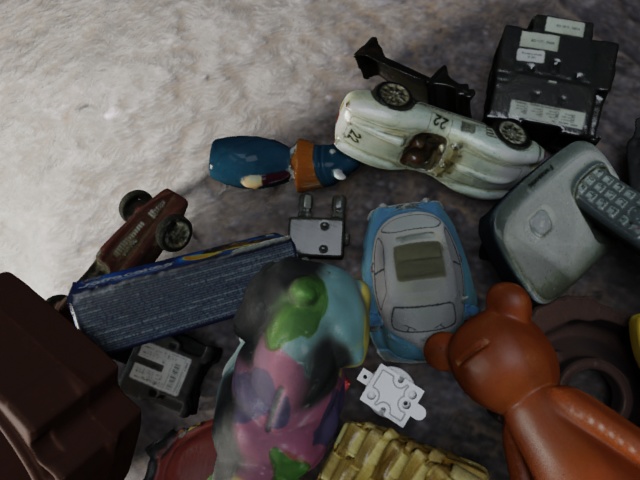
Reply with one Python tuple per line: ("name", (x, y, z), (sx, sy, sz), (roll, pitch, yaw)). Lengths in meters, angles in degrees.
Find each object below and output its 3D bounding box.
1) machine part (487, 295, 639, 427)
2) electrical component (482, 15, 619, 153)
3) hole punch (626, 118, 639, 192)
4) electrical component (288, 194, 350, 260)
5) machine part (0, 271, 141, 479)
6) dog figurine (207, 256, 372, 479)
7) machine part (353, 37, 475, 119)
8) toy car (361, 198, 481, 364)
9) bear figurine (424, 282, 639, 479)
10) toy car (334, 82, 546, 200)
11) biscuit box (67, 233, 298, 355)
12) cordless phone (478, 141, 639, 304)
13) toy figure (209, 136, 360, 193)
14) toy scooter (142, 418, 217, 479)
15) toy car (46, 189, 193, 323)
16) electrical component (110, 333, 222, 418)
("machine part", (0.240, 0.139, 0.482), (0.179, 0.056, 0.179), (-1, 79, 5))
("electrical component", (0.232, -0.161, 0.548), (0.115, 0.058, 0.134), (16, 79, 7))
("hole punch", (0.357, -0.048, 0.504), (0.116, 0.092, 0.142), (-7, 78, 35))
("electrical component", (-0.001, -0.002, 0.555), (0.063, 0.021, 0.094), (3, 77, 6))
("machine part", (-0.260, 0.145, 0.460), (0.201, 0.087, 0.201), (36, 128, 12))
("dog figurine", (-0.037, 0.143, 0.399), (0.108, 0.191, 0.219), (18, 46, -1))
("machine part", (0.099, -0.162, 0.555), (0.139, 0.084, 0.039), (37, 91, 22))
("toy car", (0.092, 0.033, 0.497), (0.109, 0.103, 0.161), (-5, 79, 4))
("bear figurine", (0.179, 0.137, 0.414), (0.120, 0.132, 0.196), (-50, 46, 27))
("toy car", (0.114, -0.091, 0.518), (0.202, 0.073, 0.056), (18, 55, -3))
("biscuit box", (-0.121, 0.046, 0.499), (0.203, 0.059, 0.062), (-14, 100, -18))
("cordless phone", (0.243, 0.013, 0.457), (0.146, 0.088, 0.184), (-37, 59, -18))
("toy figure", (-0.036, -0.080, 0.559), (0.155, 0.058, 0.064), (4, 84, 2))
("toy scooter", (-0.132, 0.248, 0.487), (0.135, 0.075, 0.183), (7, 82, 5))
("toy car", (-0.209, 0.031, 0.543), (0.089, 0.053, 0.202), (31, 83, 38))
("electrical component", (-0.165, 0.119, 0.534), (0.119, 0.047, 0.075), (23, 80, 9))
